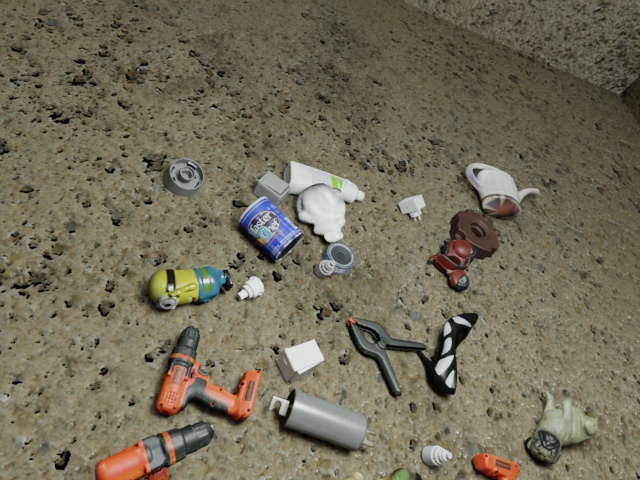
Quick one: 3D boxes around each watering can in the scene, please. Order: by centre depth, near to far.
[{"bbox_3d":[0.685,-0.171,1.884,0.346,0.102,0.230,18,48,-15],"label":"watering can"}]

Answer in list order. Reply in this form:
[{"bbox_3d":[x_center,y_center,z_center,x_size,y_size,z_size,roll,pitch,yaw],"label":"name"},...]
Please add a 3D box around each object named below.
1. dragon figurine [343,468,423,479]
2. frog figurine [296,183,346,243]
[{"bbox_3d":[0.196,0.570,1.014,0.407,0.120,0.249,30,37,-21],"label":"dragon figurine"},{"bbox_3d":[0.004,-0.072,1.425,0.137,0.120,0.163,-9,62,5],"label":"frog figurine"}]
